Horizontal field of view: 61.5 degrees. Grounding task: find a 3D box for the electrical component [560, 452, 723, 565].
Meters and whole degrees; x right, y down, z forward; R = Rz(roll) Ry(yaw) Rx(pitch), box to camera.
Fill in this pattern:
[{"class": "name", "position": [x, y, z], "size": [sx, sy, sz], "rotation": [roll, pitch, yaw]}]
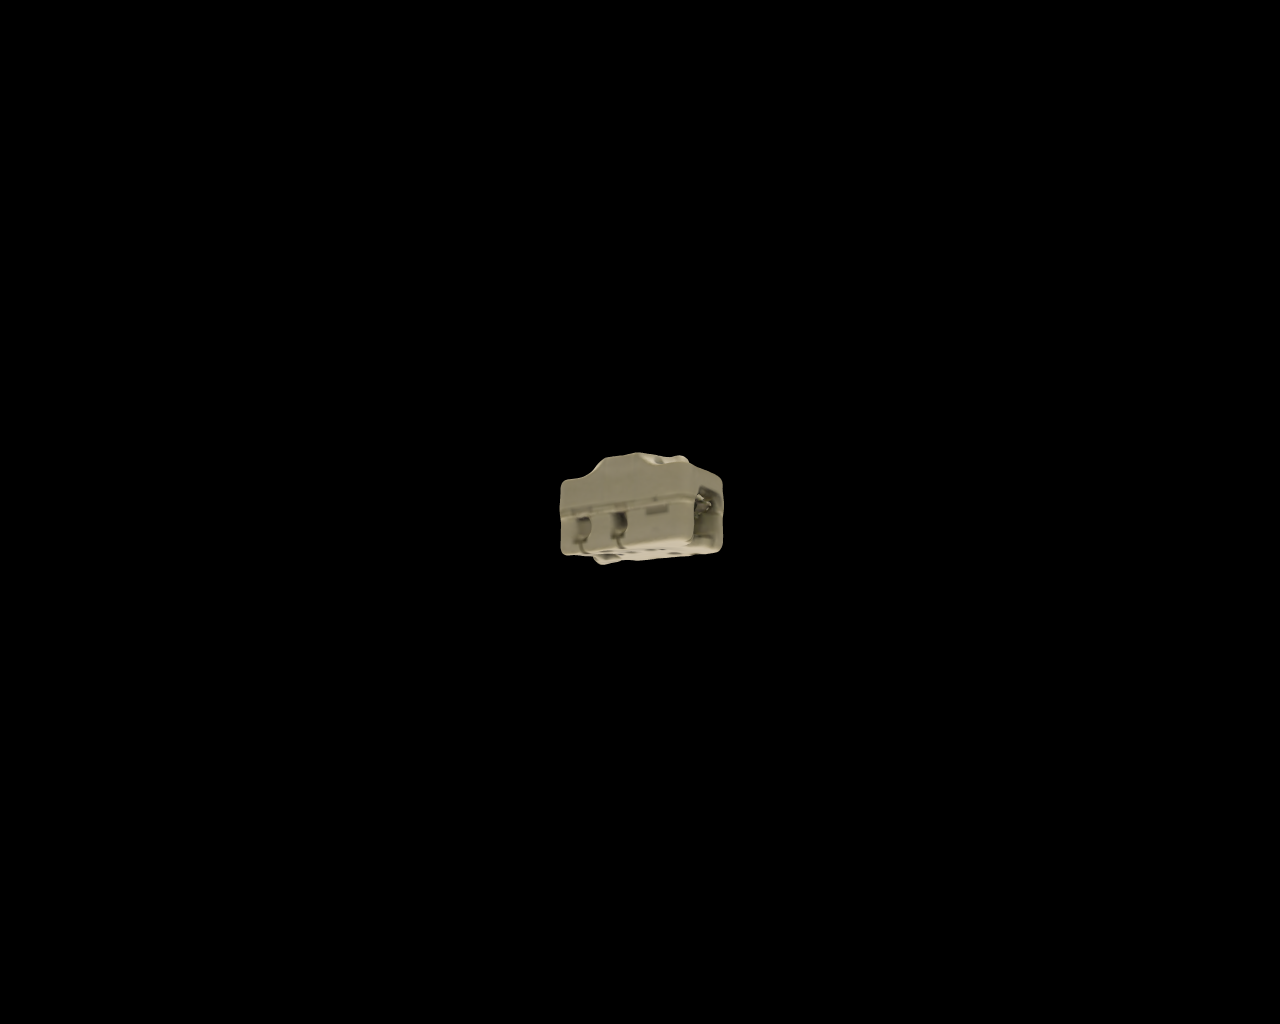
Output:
[{"class": "electrical component", "position": [0.001, -0.003, 0.650], "size": [0.089, 0.056, 0.050], "rotation": [-7, -15, 30]}]
